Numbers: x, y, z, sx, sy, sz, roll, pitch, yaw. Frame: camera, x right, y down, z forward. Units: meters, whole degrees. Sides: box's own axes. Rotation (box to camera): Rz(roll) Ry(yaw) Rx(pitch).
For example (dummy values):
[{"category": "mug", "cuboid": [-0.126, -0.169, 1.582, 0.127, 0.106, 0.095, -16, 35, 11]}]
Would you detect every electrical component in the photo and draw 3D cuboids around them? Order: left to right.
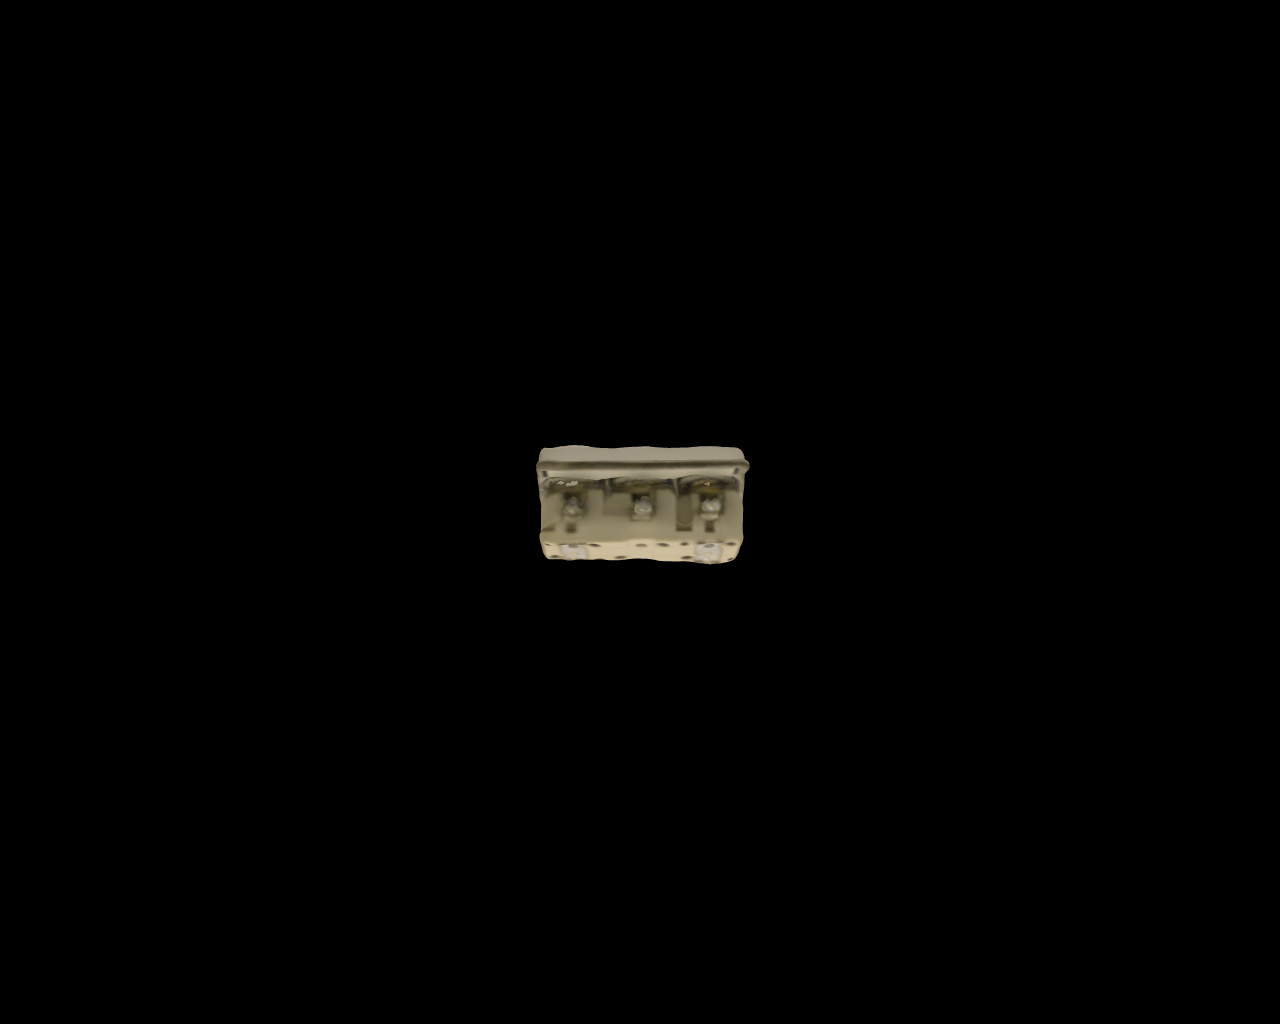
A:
[{"category": "electrical component", "cuboid": [0.001, -0.003, 0.650, 0.121, 0.063, 0.078, 1, -19, -2]}]
